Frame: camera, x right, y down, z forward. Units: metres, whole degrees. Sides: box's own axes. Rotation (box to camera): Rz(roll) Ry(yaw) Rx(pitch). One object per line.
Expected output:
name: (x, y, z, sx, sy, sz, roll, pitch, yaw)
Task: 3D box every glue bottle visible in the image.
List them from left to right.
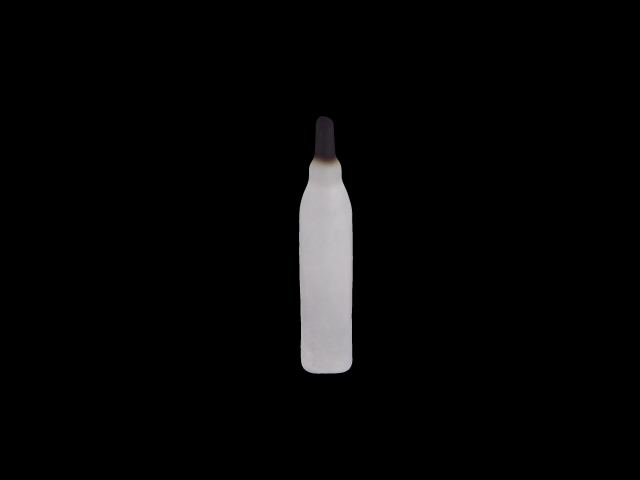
glue bottle: (0.004, 0.001, 0.400, 0.037, 0.173, 0.078, -1, 19, -2)
